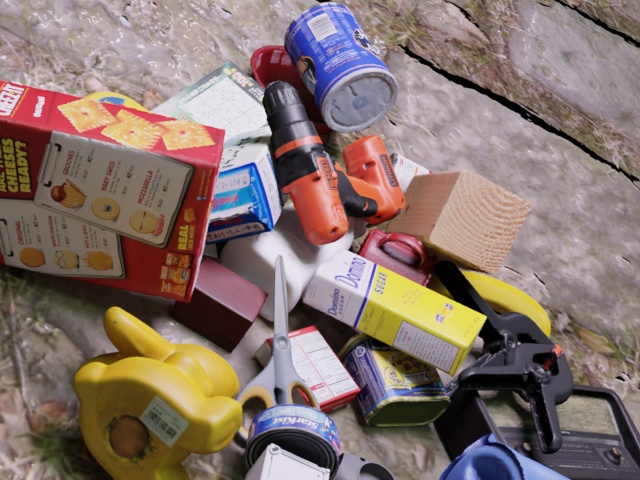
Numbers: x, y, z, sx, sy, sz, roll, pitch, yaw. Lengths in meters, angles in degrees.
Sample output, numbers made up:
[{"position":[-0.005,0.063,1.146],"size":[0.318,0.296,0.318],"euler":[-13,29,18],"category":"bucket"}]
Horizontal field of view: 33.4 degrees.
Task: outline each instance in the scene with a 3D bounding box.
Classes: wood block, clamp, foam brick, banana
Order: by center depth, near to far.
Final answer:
[{"position":[-0.102,0.065,1.076],"size":[0.078,0.053,0.051],"euler":[32,36,-5],"category":"foam brick"},{"position":[0.227,0.158,1.114],"size":[0.120,0.039,0.171],"euler":[47,36,19],"category":"clamp"},{"position":[0.204,0.113,1.238],"size":[0.209,0.036,0.164],"euler":[10,71,-38],"category":"clamp"},{"position":[0.156,-0.023,1.255],"size":[0.090,0.091,0.206],"euler":[27,-3,-10],"category":"wood block"},{"position":[0.214,0.076,1.327],"size":[0.197,0.037,0.069],"euler":[26,36,-12],"category":"banana"}]

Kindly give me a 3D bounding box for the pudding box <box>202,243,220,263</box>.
[{"position":[-0.165,-0.010,1.125],"size":[0.113,0.039,0.090],"euler":[14,41,-24],"category":"pudding box"}]

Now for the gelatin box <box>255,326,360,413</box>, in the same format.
[{"position":[-0.013,0.135,1.084],"size":[0.073,0.030,0.089],"euler":[-12,59,-46],"category":"gelatin box"}]

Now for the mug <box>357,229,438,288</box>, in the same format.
[{"position":[0.080,0.033,1.208],"size":[0.081,0.117,0.093],"euler":[28,52,0],"category":"mug"}]

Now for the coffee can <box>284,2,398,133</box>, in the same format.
[{"position":[0.025,-0.221,1.367],"size":[0.102,0.103,0.140],"euler":[3,45,-36],"category":"coffee can"}]

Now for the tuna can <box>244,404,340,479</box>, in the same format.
[{"position":[-0.025,0.188,0.965],"size":[0.086,0.086,0.033],"euler":[25,35,-13],"category":"tuna can"}]

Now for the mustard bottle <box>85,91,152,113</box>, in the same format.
[{"position":[-0.218,-0.111,1.175],"size":[0.191,0.058,0.096],"euler":[22,62,-12],"category":"mustard bottle"}]

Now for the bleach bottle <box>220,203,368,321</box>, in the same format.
[{"position":[-0.008,0.001,1.217],"size":[0.102,0.068,0.250],"euler":[42,34,11],"category":"bleach bottle"}]

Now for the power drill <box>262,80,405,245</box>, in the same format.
[{"position":[0.014,-0.084,1.188],"size":[0.187,0.057,0.184],"euler":[-3,72,-58],"category":"power drill"}]

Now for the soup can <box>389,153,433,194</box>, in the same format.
[{"position":[0.125,-0.062,1.390],"size":[0.102,0.069,0.068],"euler":[27,36,-10],"category":"soup can"}]

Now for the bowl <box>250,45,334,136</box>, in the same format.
[{"position":[-0.030,-0.188,1.423],"size":[0.162,0.055,0.162],"euler":[21,37,-18],"category":"bowl"}]

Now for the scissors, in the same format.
[{"position":[-0.054,0.112,1.035],"size":[0.096,0.016,0.202],"euler":[-9,69,-22],"category":"scissors"}]

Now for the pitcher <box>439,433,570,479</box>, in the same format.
[{"position":[0.227,0.298,0.996],"size":[0.242,0.149,0.145],"euler":[27,1,-25],"category":"pitcher"}]

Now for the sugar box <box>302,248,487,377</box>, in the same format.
[{"position":[0.079,0.072,1.121],"size":[0.176,0.048,0.093],"euler":[28,23,12],"category":"sugar box"}]

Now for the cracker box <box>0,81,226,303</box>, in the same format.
[{"position":[-0.206,-0.043,0.980],"size":[0.213,0.164,0.072],"euler":[12,36,-4],"category":"cracker box"}]

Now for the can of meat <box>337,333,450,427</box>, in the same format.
[{"position":[0.079,0.147,1.121],"size":[0.101,0.058,0.084],"euler":[5,47,-35],"category":"can of meat"}]
